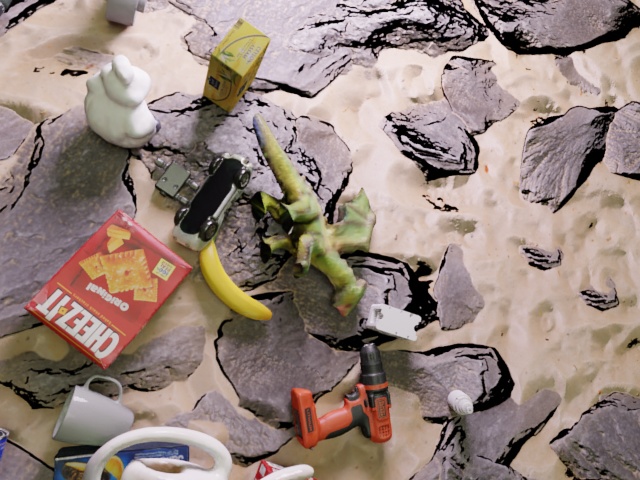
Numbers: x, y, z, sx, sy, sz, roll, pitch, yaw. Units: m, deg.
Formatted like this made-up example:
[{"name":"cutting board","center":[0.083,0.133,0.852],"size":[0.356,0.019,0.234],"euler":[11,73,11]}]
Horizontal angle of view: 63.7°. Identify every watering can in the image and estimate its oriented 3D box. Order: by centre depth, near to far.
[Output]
[{"name":"watering can","center":[-0.188,0.412,0.779],"size":[0.346,0.103,0.226],"euler":[19,79,-17]}]

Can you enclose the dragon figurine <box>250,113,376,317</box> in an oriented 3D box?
[{"name":"dragon figurine","center":[0.003,-0.051,1.012],"size":[0.243,0.121,0.412],"euler":[-5,83,-36]}]

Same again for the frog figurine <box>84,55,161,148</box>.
[{"name":"frog figurine","center":[-0.340,-0.232,0.882],"size":[0.124,0.158,0.137],"euler":[-36,93,-19]}]
